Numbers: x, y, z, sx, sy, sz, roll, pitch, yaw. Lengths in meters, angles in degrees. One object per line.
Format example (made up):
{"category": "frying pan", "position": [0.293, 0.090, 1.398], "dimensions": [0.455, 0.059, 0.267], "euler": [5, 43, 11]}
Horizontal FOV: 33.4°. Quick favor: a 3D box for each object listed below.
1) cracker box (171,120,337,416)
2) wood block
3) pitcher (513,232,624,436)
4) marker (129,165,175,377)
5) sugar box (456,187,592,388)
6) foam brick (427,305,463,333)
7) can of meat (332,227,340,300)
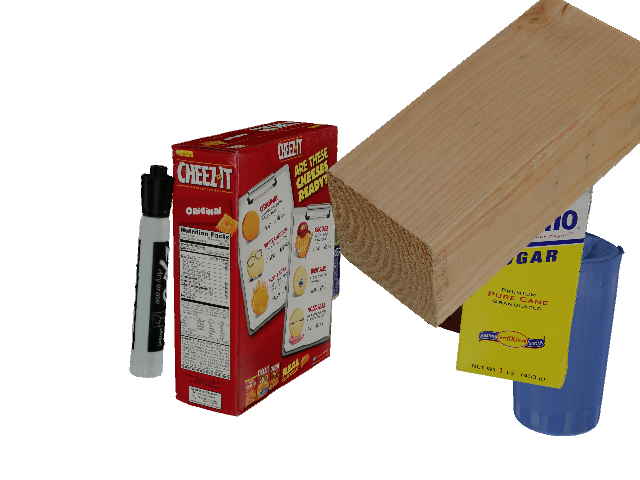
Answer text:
{"category": "cracker box", "position": [-0.053, 0.016, 0.891], "dimensions": [0.072, 0.214, 0.163], "euler": [8, 16, 27]}
{"category": "wood block", "position": [0.112, -0.054, 0.688], "dimensions": [0.205, 0.090, 0.091], "euler": [-40, 57, -20]}
{"category": "pitcher", "position": [0.289, 0.116, 1.323], "dimensions": [0.149, 0.243, 0.144], "euler": [6, 18, 19]}
{"category": "marker", "position": [-0.096, 0.018, 0.607], "dimensions": [0.020, 0.121, 0.020], "euler": [5, 10, -1]}
{"category": "sugar box", "position": [0.168, 0.030, 0.885], "dimensions": [0.093, 0.176, 0.048], "euler": [8, 24, 15]}
{"category": "foam brick", "position": [0.146, 0.051, 1.106], "dimensions": [0.051, 0.078, 0.053], "euler": [-14, 20, -41]}
{"category": "can of meat", "position": [-0.016, 0.012, 1.216], "dimensions": [0.057, 0.084, 0.102], "euler": [-15, 39, -21]}
